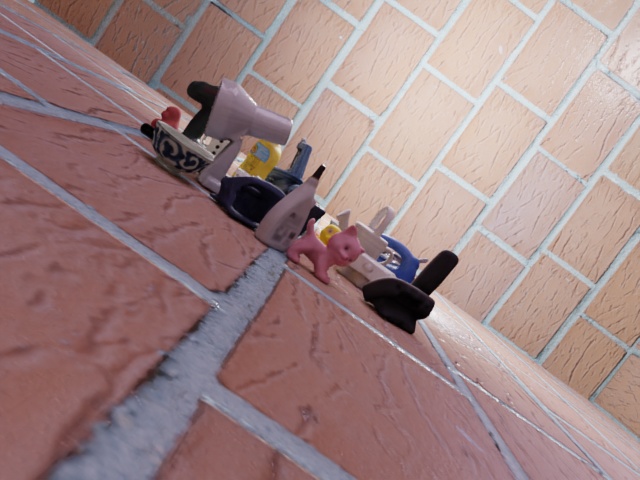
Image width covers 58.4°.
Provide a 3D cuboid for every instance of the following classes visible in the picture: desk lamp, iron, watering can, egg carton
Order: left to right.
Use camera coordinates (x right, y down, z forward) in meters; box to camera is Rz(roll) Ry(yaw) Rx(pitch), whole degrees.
[{"bbox_3d":[-0.167,-0.194,1.173,0.204,0.213,0.117,34,5,-18],"label":"desk lamp"},{"bbox_3d":[0.115,-0.008,1.431,0.173,0.194,0.100,32,6,-33],"label":"watering can"},{"bbox_3d":[0.108,0.078,1.312,0.150,0.069,0.107,37,5,15],"label":"egg carton"},{"bbox_3d":[0.158,0.043,1.544,0.258,0.141,0.119,36,5,9],"label":"iron"}]

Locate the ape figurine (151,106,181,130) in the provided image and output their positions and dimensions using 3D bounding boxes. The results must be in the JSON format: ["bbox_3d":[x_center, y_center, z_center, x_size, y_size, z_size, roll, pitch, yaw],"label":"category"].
[{"bbox_3d":[-0.349,-0.263,1.299,0.076,0.092,0.077,34,5,-13],"label":"ape figurine"}]

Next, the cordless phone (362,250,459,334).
[{"bbox_3d":[0.188,0.081,1.154,0.148,0.185,0.093,31,7,-40],"label":"cordless phone"}]

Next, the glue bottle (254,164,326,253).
[{"bbox_3d":[-0.041,-0.061,1.019,0.037,0.173,0.078,39,6,38],"label":"glue bottle"}]

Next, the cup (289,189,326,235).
[{"bbox_3d":[-0.056,-0.064,1.382,0.117,0.095,0.092,39,6,36],"label":"cup"}]

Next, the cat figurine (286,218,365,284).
[{"bbox_3d":[0.019,0.012,1.052,0.128,0.117,0.067,35,5,-10],"label":"cat figurine"}]

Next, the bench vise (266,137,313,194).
[{"bbox_3d":[-0.068,-0.186,1.698,0.207,0.219,0.122,38,6,25],"label":"bench vise"}]

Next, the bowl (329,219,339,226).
[{"bbox_3d":[0.081,0.014,1.674,0.167,0.074,0.167,35,5,-3],"label":"bowl"}]

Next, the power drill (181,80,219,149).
[{"bbox_3d":[-0.312,-0.352,1.677,0.229,0.208,0.076,36,5,6],"label":"power drill"}]

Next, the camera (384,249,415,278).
[{"bbox_3d":[0.222,0.098,1.684,0.137,0.101,0.143,36,5,0],"label":"camera"}]

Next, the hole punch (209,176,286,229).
[{"bbox_3d":[-0.132,-0.081,1.069,0.109,0.091,0.100,30,7,-45],"label":"hole punch"}]

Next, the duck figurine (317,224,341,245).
[{"bbox_3d":[0.011,0.004,1.251,0.078,0.086,0.104,34,5,-19],"label":"duck figurine"}]
